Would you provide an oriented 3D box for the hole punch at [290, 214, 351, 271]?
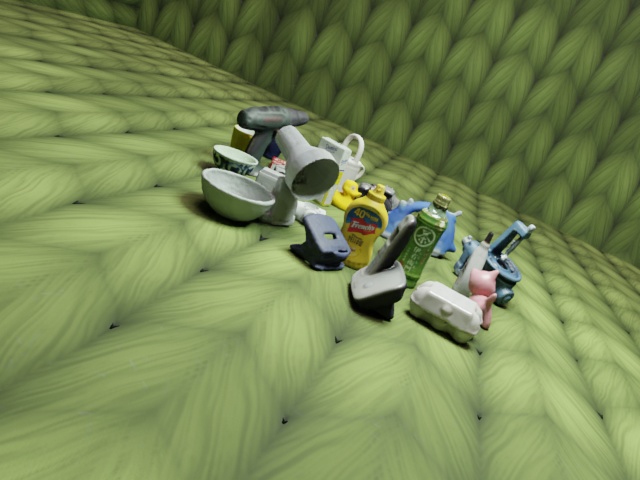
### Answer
[{"bbox_3d":[0.011,0.004,1.203,0.100,0.091,0.109,37,22,33],"label":"hole punch"}]

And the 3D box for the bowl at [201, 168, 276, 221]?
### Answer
[{"bbox_3d":[-0.184,-0.087,1.235,0.167,0.075,0.167,22,18,-7],"label":"bowl"}]

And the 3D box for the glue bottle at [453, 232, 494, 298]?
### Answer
[{"bbox_3d":[0.378,0.056,1.396,0.037,0.173,0.078,25,18,2],"label":"glue bottle"}]

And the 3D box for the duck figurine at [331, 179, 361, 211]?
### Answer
[{"bbox_3d":[0.076,-0.138,1.698,0.104,0.086,0.078,33,20,24],"label":"duck figurine"}]

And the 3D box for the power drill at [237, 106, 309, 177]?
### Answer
[{"bbox_3d":[-0.149,-0.285,1.621,0.230,0.208,0.075,3,28,-49],"label":"power drill"}]

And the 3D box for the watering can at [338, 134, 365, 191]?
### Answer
[{"bbox_3d":[0.078,-0.247,1.830,0.100,0.194,0.173,33,20,26],"label":"watering can"}]

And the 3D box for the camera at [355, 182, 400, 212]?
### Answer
[{"bbox_3d":[0.170,-0.117,1.735,0.143,0.101,0.137,26,18,5],"label":"camera"}]

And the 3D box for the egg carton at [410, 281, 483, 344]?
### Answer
[{"bbox_3d":[0.255,0.143,1.162,0.150,0.069,0.107,29,18,14],"label":"egg carton"}]

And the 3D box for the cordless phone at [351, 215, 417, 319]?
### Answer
[{"bbox_3d":[0.134,0.043,1.099,0.094,0.185,0.147,21,18,-9],"label":"cordless phone"}]

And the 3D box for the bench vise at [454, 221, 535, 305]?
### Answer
[{"bbox_3d":[0.450,0.030,1.488,0.206,0.220,0.122,36,21,31],"label":"bench vise"}]

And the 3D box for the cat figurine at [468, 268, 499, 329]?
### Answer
[{"bbox_3d":[0.368,0.119,1.295,0.067,0.118,0.128,22,18,-7],"label":"cat figurine"}]

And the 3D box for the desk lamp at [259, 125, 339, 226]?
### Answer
[{"bbox_3d":[-0.071,-0.140,1.304,0.118,0.213,0.202,6,25,-44],"label":"desk lamp"}]

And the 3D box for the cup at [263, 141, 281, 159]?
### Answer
[{"bbox_3d":[-0.162,-0.321,1.890,0.117,0.095,0.092,34,20,26],"label":"cup"}]

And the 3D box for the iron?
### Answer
[{"bbox_3d":[0.281,-0.051,1.625,0.259,0.141,0.118,17,19,-23],"label":"iron"}]
